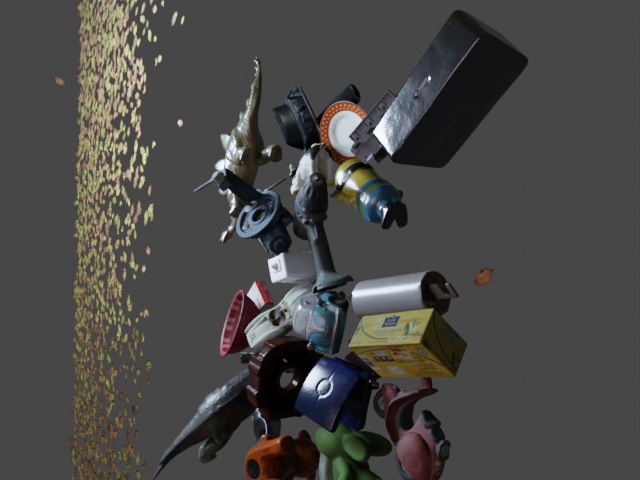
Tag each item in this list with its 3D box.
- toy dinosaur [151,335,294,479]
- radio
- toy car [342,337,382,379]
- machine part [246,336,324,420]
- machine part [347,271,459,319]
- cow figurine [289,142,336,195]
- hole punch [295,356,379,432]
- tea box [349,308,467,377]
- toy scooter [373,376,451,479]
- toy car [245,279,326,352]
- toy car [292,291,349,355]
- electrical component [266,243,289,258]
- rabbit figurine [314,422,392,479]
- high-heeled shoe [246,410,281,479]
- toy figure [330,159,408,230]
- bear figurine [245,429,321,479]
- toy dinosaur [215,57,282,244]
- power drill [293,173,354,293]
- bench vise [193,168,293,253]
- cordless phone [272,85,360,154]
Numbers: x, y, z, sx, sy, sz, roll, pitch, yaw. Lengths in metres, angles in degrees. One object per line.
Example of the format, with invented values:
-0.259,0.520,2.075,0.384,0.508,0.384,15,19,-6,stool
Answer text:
-0.190,0.348,1.158,0.131,0.405,0.192,32,136,20,toy dinosaur
0.198,-0.218,0.827,0.229,0.131,0.073,-54,49,35,radio
0.051,0.261,1.047,0.202,0.053,0.089,-48,60,33,toy car
-0.071,0.282,1.111,0.056,0.179,0.179,11,97,54,machine part
0.137,0.100,0.931,0.243,0.079,0.079,-15,77,49,machine part
-0.024,-0.146,1.136,0.167,0.068,0.098,165,103,-66,cow figurine
0.025,0.279,0.977,0.142,0.092,0.115,16,95,50,hole punch
0.142,0.173,0.890,0.170,0.098,0.068,-16,35,49,tea box
0.162,0.302,0.891,0.135,0.075,0.184,-56,43,32,toy scooter
-0.072,0.161,1.150,0.202,0.056,0.074,-39,44,5,toy car
-0.002,0.148,1.046,0.162,0.103,0.109,-95,16,-77,toy car
-0.104,0.008,1.283,0.063,0.021,0.094,-55,49,35,electrical component
0.048,0.410,0.982,0.159,0.121,0.170,-41,63,31,rabbit figurine
-0.150,0.466,1.216,0.249,0.145,0.086,53,126,37,high-heeled shoe
0.095,-0.086,0.994,0.180,0.082,0.089,42,108,50,toy figure
-0.049,0.441,1.066,0.132,0.195,0.120,-20,67,38,bear figurine
-0.189,-0.217,1.345,0.199,0.105,0.470,33,109,51,toy dinosaur
-0.002,-0.003,1.057,0.232,0.086,0.207,126,124,-73,power drill
-0.143,-0.081,1.157,0.129,0.240,0.224,-33,40,19,bench vise
-0.003,-0.286,1.146,0.184,0.088,0.147,-39,58,30,cordless phone
